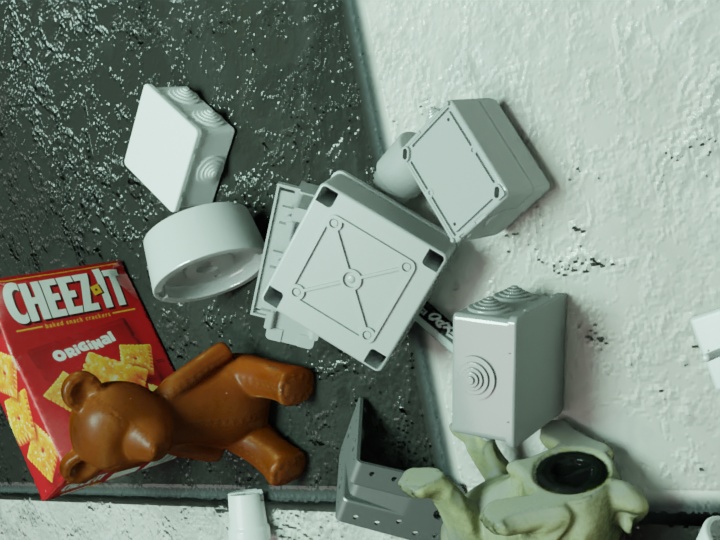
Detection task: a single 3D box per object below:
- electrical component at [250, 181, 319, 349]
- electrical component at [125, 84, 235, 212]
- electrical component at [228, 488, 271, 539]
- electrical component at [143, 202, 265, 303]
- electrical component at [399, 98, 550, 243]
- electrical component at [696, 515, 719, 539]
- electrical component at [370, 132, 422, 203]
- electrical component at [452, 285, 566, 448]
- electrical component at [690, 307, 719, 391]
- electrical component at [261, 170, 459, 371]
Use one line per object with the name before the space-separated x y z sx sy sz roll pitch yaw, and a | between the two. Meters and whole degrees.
electrical component | -0.043 -0.002 0.881 0.079 0.063 0.121 14 114 0
electrical component | -0.168 -0.115 1.002 0.100 0.048 0.099 42 125 31
electrical component | -0.107 0.234 1.021 0.040 0.040 0.046 -7 88 46
electrical component | -0.140 -0.021 0.956 0.108 0.108 0.060 -38 66 43
electrical component | 0.079 -0.076 0.755 0.062 0.061 0.096 -45 67 41
electrical component | 0.223 0.189 0.678 0.045 0.045 0.055 46 128 29
electrical component | 0.030 -0.070 0.820 0.078 0.040 0.040 -48 65 40
electrical component | 0.102 0.064 0.736 0.048 0.100 0.099 6 103 31
electrical component | 0.226 0.041 0.621 0.066 0.077 0.047 -26 79 45
electrical component | 0.000 0.000 0.801 0.109 0.056 0.108 31 110 5
